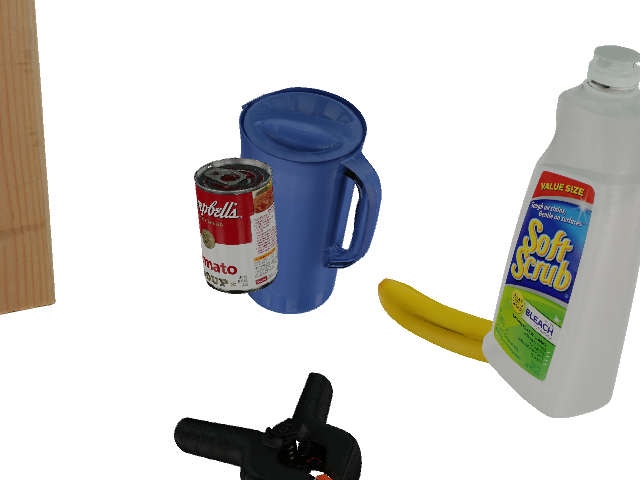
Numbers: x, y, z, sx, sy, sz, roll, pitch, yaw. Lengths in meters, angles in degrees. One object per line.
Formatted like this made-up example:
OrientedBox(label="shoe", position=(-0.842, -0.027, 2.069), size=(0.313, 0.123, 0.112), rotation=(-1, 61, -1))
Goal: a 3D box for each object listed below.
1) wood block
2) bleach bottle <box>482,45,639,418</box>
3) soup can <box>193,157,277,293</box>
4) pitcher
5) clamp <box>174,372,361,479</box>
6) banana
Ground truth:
OrientedBox(label="wood block", position=(-0.211, -0.065, 0.602), size=(0.090, 0.206, 0.090), rotation=(-11, 27, -27))
OrientedBox(label="bleach bottle", position=(0.168, -0.008, 0.707), size=(0.068, 0.251, 0.103), rotation=(-11, 34, -22))
OrientedBox(label="soup can", position=(-0.073, -0.013, 0.939), size=(0.068, 0.102, 0.068), rotation=(-2, 29, 1))
OrientedBox(label="pitcher", position=(-0.020, -0.031, 1.172), size=(0.145, 0.243, 0.149), rotation=(1, 42, -6))
OrientedBox(label="clamp", position=(-0.032, 0.141, 0.714), size=(0.120, 0.039, 0.171), rotation=(-20, 17, -8))
OrientedBox(label="banana", position=(0.121, 0.075, 0.946), size=(0.198, 0.037, 0.069), rotation=(18, 14, 32))
